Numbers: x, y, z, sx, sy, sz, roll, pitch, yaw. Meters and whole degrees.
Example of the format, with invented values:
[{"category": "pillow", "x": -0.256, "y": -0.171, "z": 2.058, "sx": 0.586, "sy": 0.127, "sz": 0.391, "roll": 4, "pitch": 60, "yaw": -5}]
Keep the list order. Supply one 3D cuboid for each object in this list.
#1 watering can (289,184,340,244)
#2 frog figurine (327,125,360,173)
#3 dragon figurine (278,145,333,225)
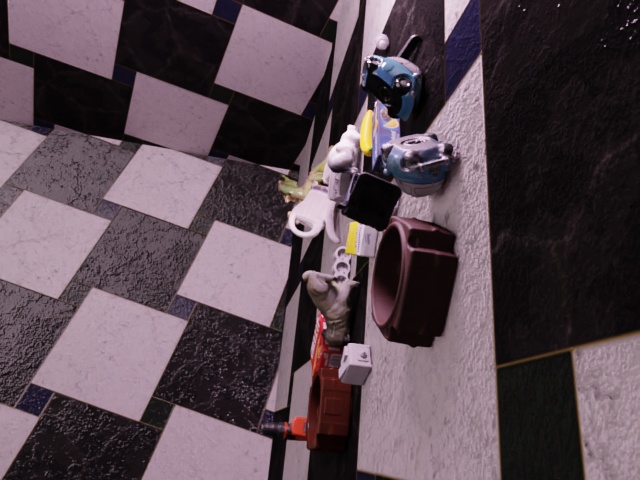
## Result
[{"category": "watering can", "x": 0.006, "y": -0.099, "z": 1.977, "sx": 0.350, "sy": 0.103, "sz": 0.226, "roll": 18, "pitch": 77, "yaw": 51}, {"category": "frog figurine", "x": 0.082, "y": -0.301, "z": 1.706, "sx": 0.138, "sy": 0.122, "sz": 0.159, "roll": -21, "pitch": -70, "yaw": -77}, {"category": "dragon figurine", "x": -0.059, "y": -0.241, "z": 2.208, "sx": 0.120, "sy": 0.243, "sz": 0.419, "roll": 103, "pitch": 171, "yaw": -62}]
